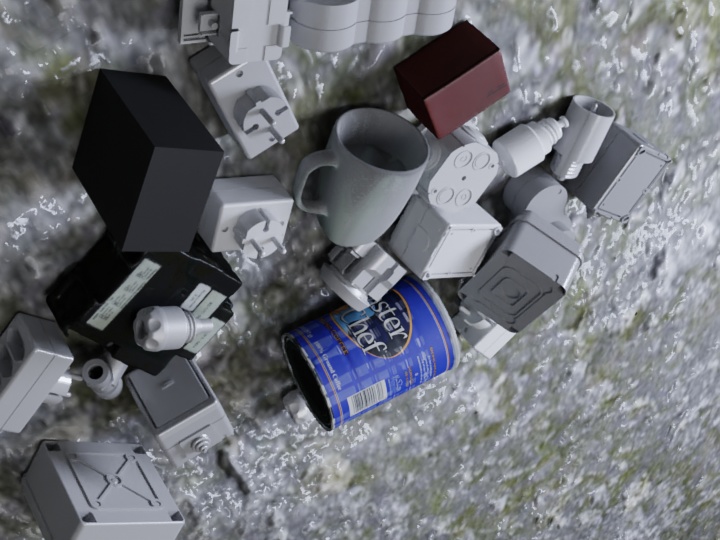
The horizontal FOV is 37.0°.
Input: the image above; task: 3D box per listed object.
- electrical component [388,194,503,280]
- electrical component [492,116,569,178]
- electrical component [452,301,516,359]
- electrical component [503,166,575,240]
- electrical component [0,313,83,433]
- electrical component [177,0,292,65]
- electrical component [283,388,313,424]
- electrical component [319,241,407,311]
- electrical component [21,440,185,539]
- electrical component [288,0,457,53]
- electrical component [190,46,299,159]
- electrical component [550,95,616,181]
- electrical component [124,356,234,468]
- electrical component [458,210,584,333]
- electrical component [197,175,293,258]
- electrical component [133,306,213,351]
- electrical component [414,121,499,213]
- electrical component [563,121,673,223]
[{"bbox_3d":[0.082,-0.034,1.014,0.096,0.061,0.061,-3,129,-46],"label":"electrical component"},{"bbox_3d":[0.160,-0.119,1.004,0.078,0.040,0.040,-32,140,-8],"label":"electrical component"},{"bbox_3d":[0.129,0.045,1.131,0.065,0.047,0.077,-45,140,7],"label":"electrical component"},{"bbox_3d":[0.190,-0.035,1.080,0.052,0.073,0.138,-31,140,-10],"label":"electrical component"},{"bbox_3d":[-0.260,0.087,0.870,0.076,0.047,0.083,23,111,-47],"label":"electrical component"},{"bbox_3d":[-0.076,-0.205,0.722,0.079,0.063,0.121,-13,134,-29],"label":"electrical component"},{"bbox_3d":[-0.045,0.128,1.085,0.061,0.035,0.035,-29,140,-16],"label":"electrical component"},{"bbox_3d":[0.000,0.000,0.981,0.057,0.058,0.078,-46,140,4],"label":"electrical component"},{"bbox_3d":[-0.230,0.207,0.959,0.109,0.108,0.056,12,117,-43],"label":"electrical component"},{"bbox_3d":[0.013,-0.211,0.793,0.138,0.052,0.073,-15,135,-26],"label":"electrical component"},{"bbox_3d":[-0.077,-0.120,0.793,0.047,0.075,0.083,-34,140,-7],"label":"electrical component"},{"bbox_3d":[0.209,-0.122,1.036,0.043,0.043,0.081,-4,129,-35],"label":"electrical component"},{"bbox_3d":[-0.157,0.120,0.942,0.062,0.096,0.061,-30,139,-12],"label":"electrical component"},{"bbox_3d":[0.157,0.002,1.053,0.057,0.078,0.113,-58,-176,-33],"label":"electrical component"},{"bbox_3d":[-0.086,-0.035,0.865,0.066,0.076,0.047,-7,131,-33],"label":"electrical component"},{"bbox_3d":[-0.144,0.045,0.840,0.061,0.035,0.035,-1,128,-39],"label":"electrical component"},{"bbox_3d":[0.079,-0.095,0.956,0.080,0.051,0.080,-21,137,-21],"label":"electrical component"},{"bbox_3d":[0.252,-0.095,1.081,0.062,0.061,0.096,13,118,-44],"label":"electrical component"}]
